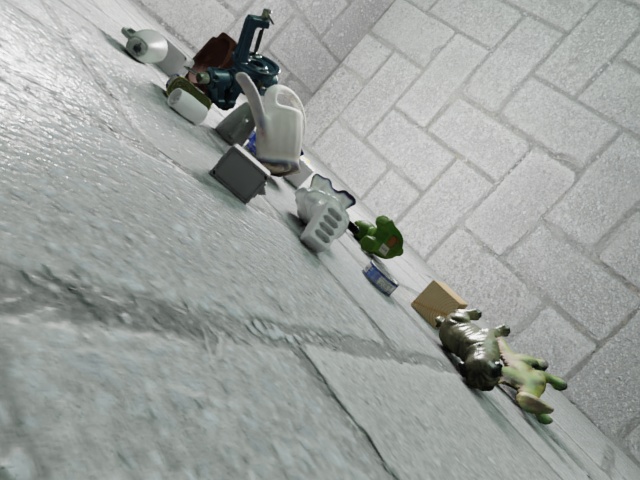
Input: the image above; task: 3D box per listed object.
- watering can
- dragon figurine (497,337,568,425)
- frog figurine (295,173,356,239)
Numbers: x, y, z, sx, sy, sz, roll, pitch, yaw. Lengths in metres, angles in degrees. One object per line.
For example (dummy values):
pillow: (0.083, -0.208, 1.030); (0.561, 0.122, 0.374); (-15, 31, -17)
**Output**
watering can: (-0.115, -0.266, 1.236); (0.104, 0.224, 0.348); (4, 3, 22)
dragon figurine: (0.489, 0.329, 1.342); (0.241, 0.121, 0.416); (30, 11, -21)
frog figurine: (0.003, -0.055, 1.086); (0.121, 0.136, 0.163); (-28, 22, 24)
